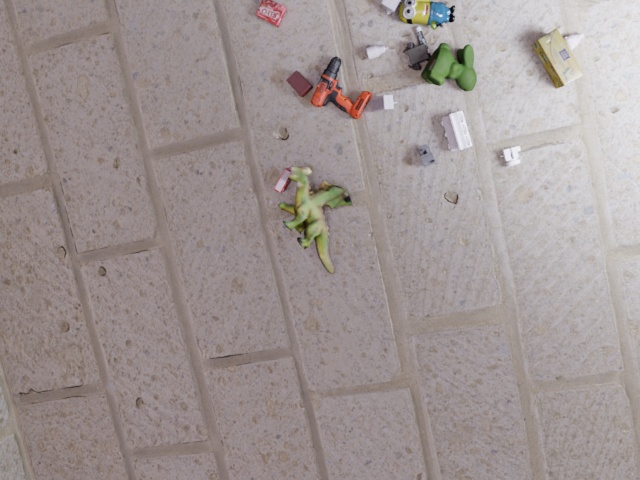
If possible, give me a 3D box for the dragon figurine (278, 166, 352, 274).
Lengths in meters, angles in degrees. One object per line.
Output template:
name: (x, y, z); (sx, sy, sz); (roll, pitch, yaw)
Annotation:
dragon figurine: (0.006, -0.093, 1.842); (0.242, 0.124, 0.406); (-38, 106, 8)
